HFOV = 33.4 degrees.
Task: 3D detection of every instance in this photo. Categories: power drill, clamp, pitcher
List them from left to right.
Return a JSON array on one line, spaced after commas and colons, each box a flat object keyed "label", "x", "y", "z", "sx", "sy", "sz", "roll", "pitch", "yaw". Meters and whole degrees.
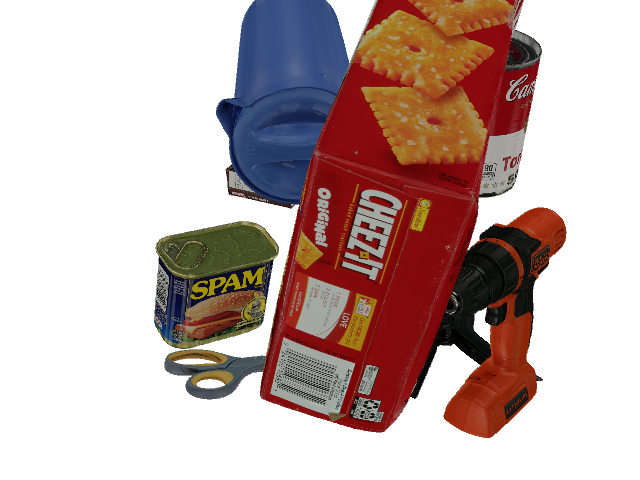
[{"label": "pitcher", "x": -0.016, "y": -0.154, "z": 1.084, "sx": 0.145, "sy": 0.149, "sz": 0.243, "roll": -18, "pitch": 38, "yaw": 10}, {"label": "clamp", "x": 0.145, "y": 0.101, "z": 1.162, "sx": 0.120, "sy": 0.171, "sz": 0.039, "roll": 4, "pitch": -44, "yaw": -6}, {"label": "power drill", "x": 0.154, "y": 0.078, "z": 0.945, "sx": 0.057, "sy": 0.188, "sz": 0.184, "roll": 23, "pitch": 34, "yaw": 32}]

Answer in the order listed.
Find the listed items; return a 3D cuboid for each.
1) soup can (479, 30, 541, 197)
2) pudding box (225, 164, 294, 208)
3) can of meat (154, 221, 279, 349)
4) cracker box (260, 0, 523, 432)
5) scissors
[{"label": "soup can", "x": 0.111, "y": -0.089, "z": 0.740, "sx": 0.068, "sy": 0.102, "sz": 0.068, "roll": 3, "pitch": 34, "yaw": -2}, {"label": "pudding box", "x": -0.050, "y": -0.084, "z": 1.301, "sx": 0.090, "sy": 0.039, "sz": 0.113, "roll": 12, "pitch": 33, "yaw": 22}, {"label": "can of meat", "x": -0.092, "y": 0.039, "z": 0.918, "sx": 0.101, "sy": 0.084, "sz": 0.057, "roll": -12, "pitch": 41, "yaw": -29}, {"label": "cracker box", "x": 0.042, "y": -0.040, "z": 0.516, "sx": 0.072, "sy": 0.164, "sz": 0.213, "roll": 18, "pitch": 46, "yaw": 4}, {"label": "scissors", "x": -0.072, "y": 0.148, "z": 1.190, "sx": 0.201, "sy": 0.016, "sz": 0.096, "roll": 4, "pitch": 25, "yaw": -14}]
